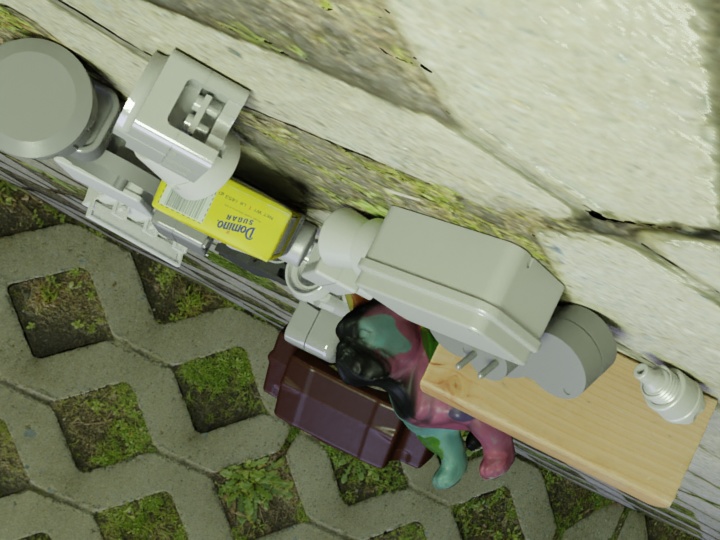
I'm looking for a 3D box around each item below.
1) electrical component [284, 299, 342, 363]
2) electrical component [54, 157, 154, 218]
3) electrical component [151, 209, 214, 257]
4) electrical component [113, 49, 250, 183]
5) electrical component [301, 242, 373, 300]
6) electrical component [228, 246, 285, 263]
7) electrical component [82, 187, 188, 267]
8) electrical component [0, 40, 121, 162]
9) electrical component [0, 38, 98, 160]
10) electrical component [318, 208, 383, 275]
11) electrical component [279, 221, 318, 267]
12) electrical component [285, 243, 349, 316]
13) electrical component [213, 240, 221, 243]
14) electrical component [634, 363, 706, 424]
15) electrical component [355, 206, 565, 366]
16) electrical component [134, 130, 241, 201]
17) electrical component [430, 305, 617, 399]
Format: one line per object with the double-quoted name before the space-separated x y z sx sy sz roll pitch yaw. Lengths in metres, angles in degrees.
"electrical component" -0.026 0.042 1.085 0.059 0.095 0.053 25 173 15
"electrical component" -0.229 -0.096 1.013 0.100 0.048 0.099 27 173 1
"electrical component" -0.155 -0.055 0.991 0.061 0.061 0.096 27 173 -3
"electrical component" -0.105 -0.088 0.620 0.056 0.050 0.089 28 172 -13
"electrical component" 0.000 0.000 0.883 0.076 0.047 0.083 28 173 -8
"electrical component" -0.096 -0.035 0.997 0.043 0.043 0.081 32 171 -37
"electrical component" -0.217 -0.066 1.122 0.063 0.078 0.121 -11 148 41
"electrical component" -0.229 -0.123 0.800 0.095 0.053 0.059 28 173 -8
"electrical component" -0.221 -0.115 0.738 0.080 0.080 0.051 27 178 -3
"electrical component" 0.005 -0.017 0.760 0.055 0.045 0.045 20 170 41
"electrical component" -0.073 -0.034 0.935 0.078 0.040 0.040 26 173 1
"electrical component" -0.035 0.007 1.024 0.078 0.058 0.057 22 174 35
"electrical component" -0.154 -0.052 1.069 0.066 0.048 0.055 25 171 -15
"electrical component" 0.216 0.084 0.761 0.061 0.035 0.035 34 170 -32
"electrical component" 0.063 0.010 0.691 0.113 0.057 0.078 21 171 40
"electrical component" -0.114 -0.080 0.699 0.055 0.055 0.047 21 167 41
"electrical component" 0.097 0.051 0.736 0.138 0.074 0.052 20 133 41
